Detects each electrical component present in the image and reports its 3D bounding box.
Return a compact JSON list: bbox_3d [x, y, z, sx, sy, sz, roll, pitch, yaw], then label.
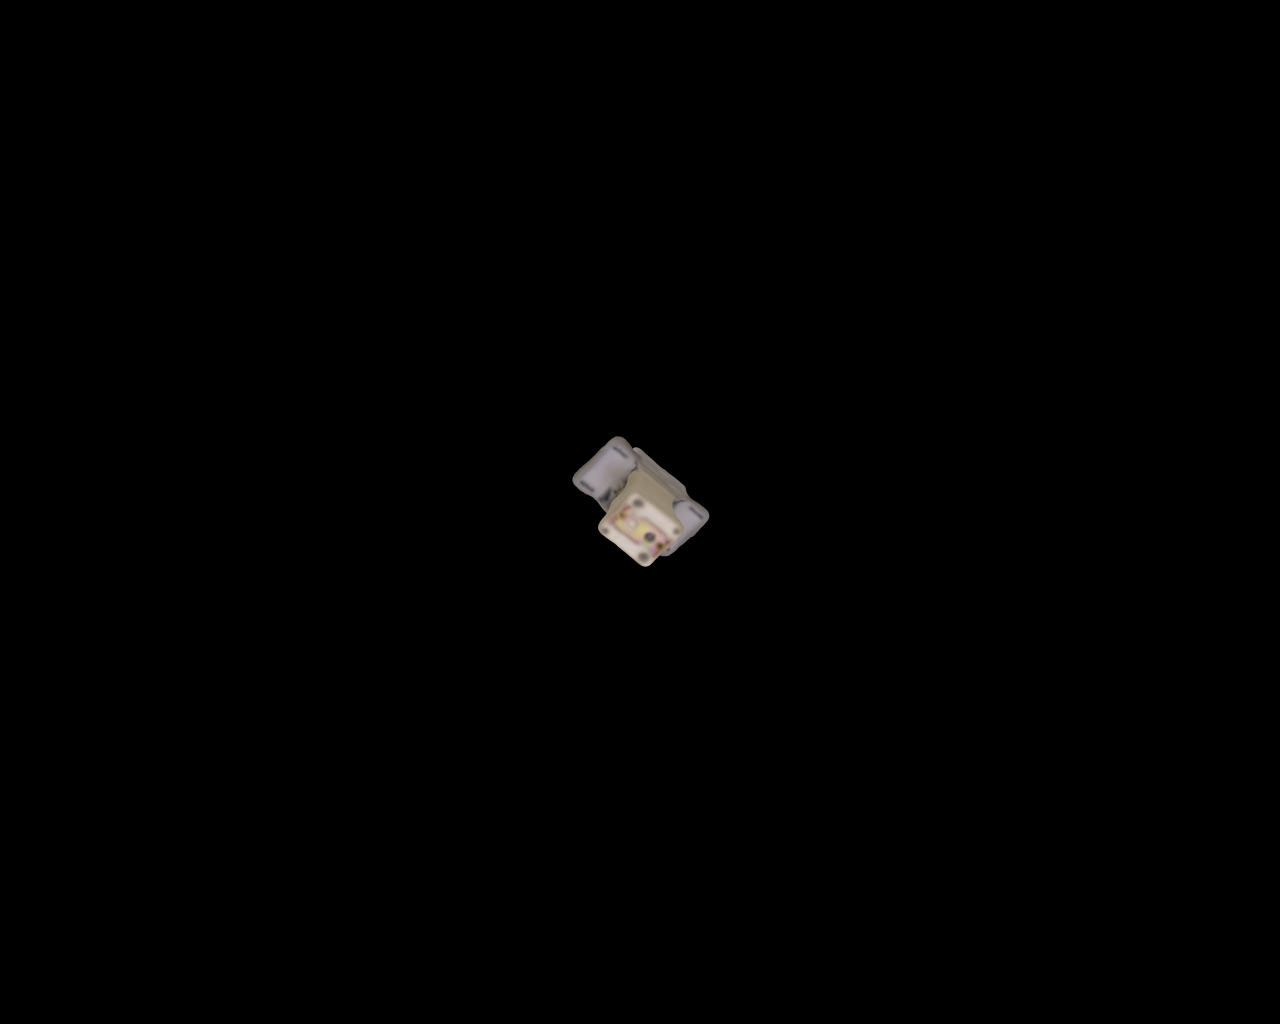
[{"bbox_3d":[0.001,-0.003,0.650,0.081,0.042,0.064,38,22,-18],"label":"electrical component"}]
